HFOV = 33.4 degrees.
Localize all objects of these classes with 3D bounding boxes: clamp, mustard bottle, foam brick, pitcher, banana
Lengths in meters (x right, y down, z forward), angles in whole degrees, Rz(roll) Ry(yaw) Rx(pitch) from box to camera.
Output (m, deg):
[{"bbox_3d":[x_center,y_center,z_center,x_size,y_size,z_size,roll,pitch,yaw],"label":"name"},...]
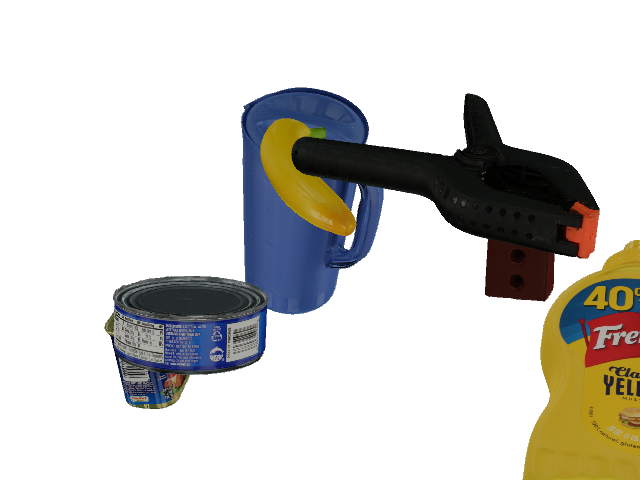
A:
[{"bbox_3d":[0.089,-0.041,0.686,0.164,0.036,0.210,-15,31,-22],"label":"clamp"},{"bbox_3d":[0.160,0.067,0.545,0.096,0.058,0.191,7,41,13],"label":"mustard bottle"},{"bbox_3d":[0.171,0.008,0.905,0.053,0.078,0.051,5,15,19],"label":"foam brick"},{"bbox_3d":[-0.018,-0.031,1.173,0.145,0.243,0.149,1,42,-6],"label":"pitcher"},{"bbox_3d":[-0.016,-0.064,0.922,0.069,0.037,0.198,1,31,-9],"label":"banana"}]

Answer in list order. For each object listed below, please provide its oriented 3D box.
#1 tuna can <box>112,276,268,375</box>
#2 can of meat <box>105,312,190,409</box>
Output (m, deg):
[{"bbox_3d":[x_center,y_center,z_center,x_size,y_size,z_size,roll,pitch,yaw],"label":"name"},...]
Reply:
[{"bbox_3d":[-0.072,0.046,0.596,0.086,0.034,0.086,2,12,-1],"label":"tuna can"},{"bbox_3d":[-0.154,0.096,0.997,0.057,0.084,0.102,-2,25,12],"label":"can of meat"}]
